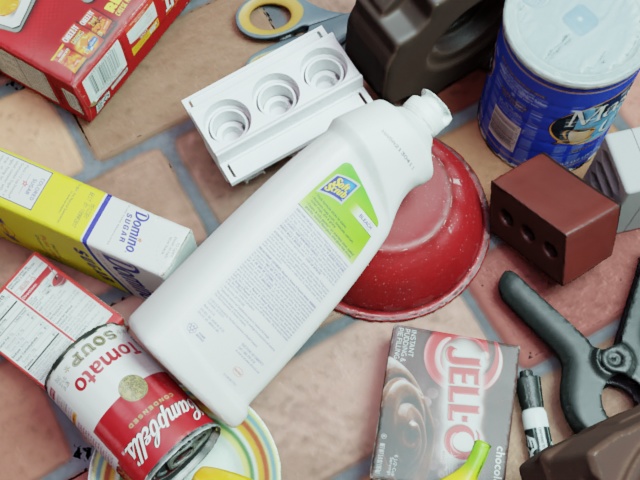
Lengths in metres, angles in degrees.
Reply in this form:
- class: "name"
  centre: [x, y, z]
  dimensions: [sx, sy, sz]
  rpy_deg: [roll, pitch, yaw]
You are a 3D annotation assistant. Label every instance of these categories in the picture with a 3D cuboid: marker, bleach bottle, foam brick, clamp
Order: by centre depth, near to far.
- class: "bleach bottle"
  centre: [-0.005, 0.001, 0.711]
  dimensions: [0.250, 0.068, 0.102]
  rpy_deg: [-44, 117, -7]
- class: "marker"
  centre: [0.152, 0.148, 0.733]
  dimensions: [0.020, 0.020, 0.121]
  rpy_deg: [-7, 69, -2]
- class: "clamp"
  centre: [0.191, 0.085, 0.749]
  dimensions: [0.120, 0.039, 0.171]
  rpy_deg: [-5, 62, 6]
- class: "foam brick"
  centre: [0.167, -0.015, 0.764]
  dimensions: [0.051, 0.053, 0.078]
  rpy_deg: [-29, 48, -22]

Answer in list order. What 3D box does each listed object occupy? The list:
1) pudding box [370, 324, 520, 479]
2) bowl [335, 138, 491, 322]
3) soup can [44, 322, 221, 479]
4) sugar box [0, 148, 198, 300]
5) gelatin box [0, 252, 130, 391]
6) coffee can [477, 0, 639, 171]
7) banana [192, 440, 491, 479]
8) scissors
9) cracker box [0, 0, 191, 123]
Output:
- class: "pudding box"
  centre: [0.086, 0.121, 0.734]
  dimensions: [0.090, 0.039, 0.113]
  rpy_deg: [9, 69, 4]
- class: "bowl"
  centre: [0.049, -0.024, 0.784]
  dimensions: [0.162, 0.055, 0.162]
  rpy_deg: [0, 68, 0]
- class: "soup can"
  centre: [-0.124, 0.112, 0.703]
  dimensions: [0.068, 0.068, 0.102]
  rpy_deg: [-42, 72, -14]
- class: "sugar box"
  centre: [-0.172, -0.008, 0.760]
  dimensions: [0.176, 0.093, 0.048]
  rpy_deg: [25, 72, 11]
- class: "gelatin box"
  centre: [-0.194, 0.063, 0.767]
  dimensions: [0.089, 0.030, 0.073]
  rpy_deg: [35, 74, 13]
- class: "coffee can"
  centre: [0.174, -0.122, 0.774]
  dimensions: [0.103, 0.140, 0.103]
  rpy_deg: [0, 68, 1]
- class: "banana"
  centre: [0.015, 0.174, 0.689]
  dimensions: [0.198, 0.037, 0.069]
  rpy_deg: [-7, 68, 6]
- class: "scissors"
  centre: [0.019, -0.189, 0.870]
  dimensions: [0.201, 0.016, 0.096]
  rpy_deg: [-32, 71, -11]
- class: "cracker box"
  centre: [-0.225, -0.213, 0.854]
  dimensions: [0.214, 0.072, 0.164]
  rpy_deg: [29, 71, 13]
